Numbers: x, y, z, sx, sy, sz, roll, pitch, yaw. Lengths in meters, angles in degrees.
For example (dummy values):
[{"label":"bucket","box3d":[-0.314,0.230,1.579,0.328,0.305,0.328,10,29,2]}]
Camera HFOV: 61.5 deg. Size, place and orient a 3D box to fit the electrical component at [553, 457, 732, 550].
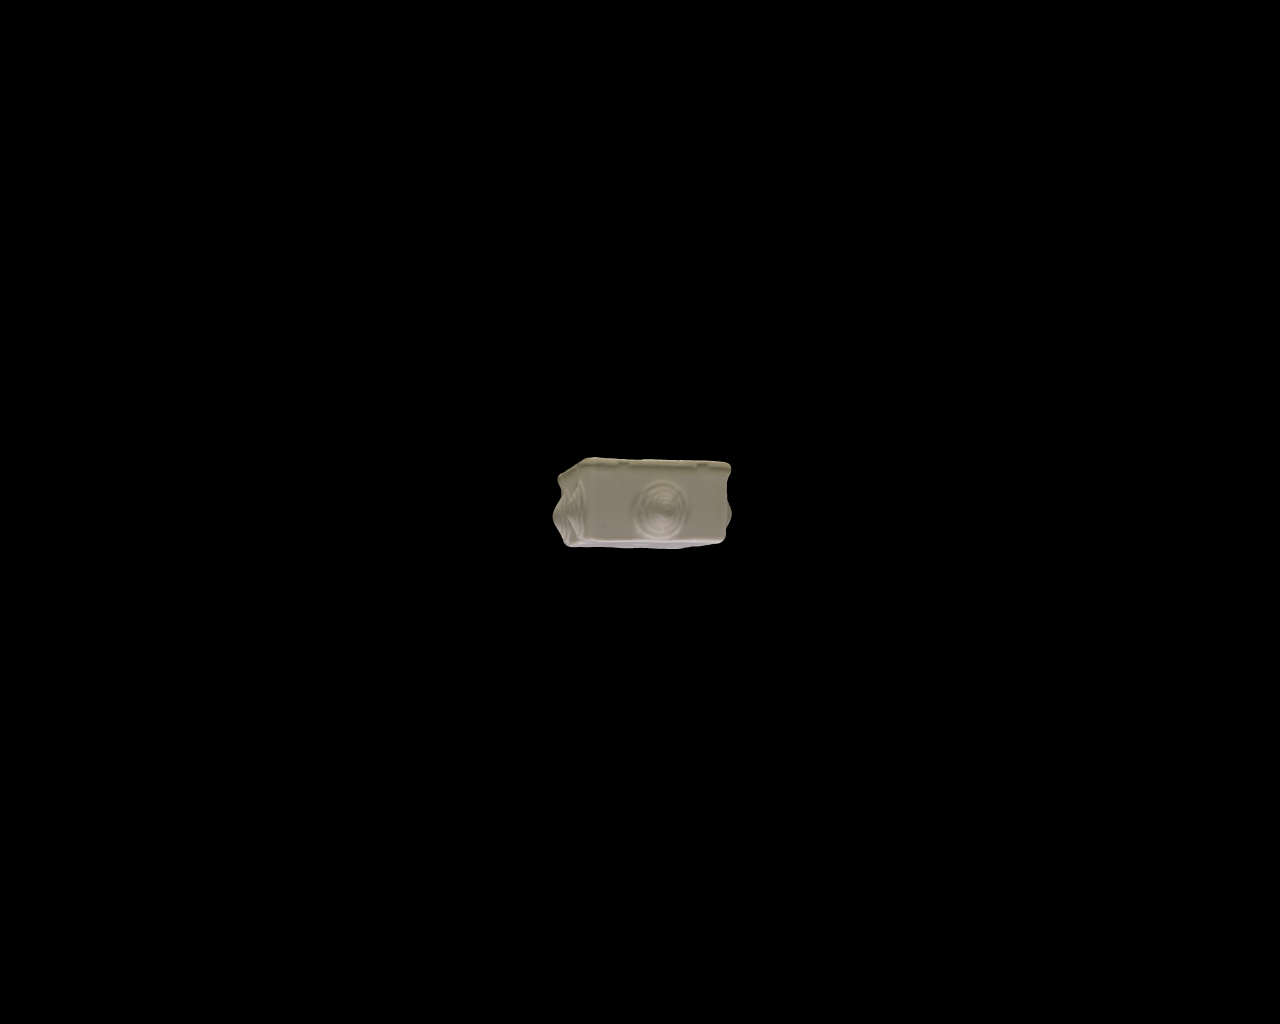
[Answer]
[{"label":"electrical component","box3d":[0.001,-0.003,0.650,0.100,0.048,0.099,1,-5,-15]}]
